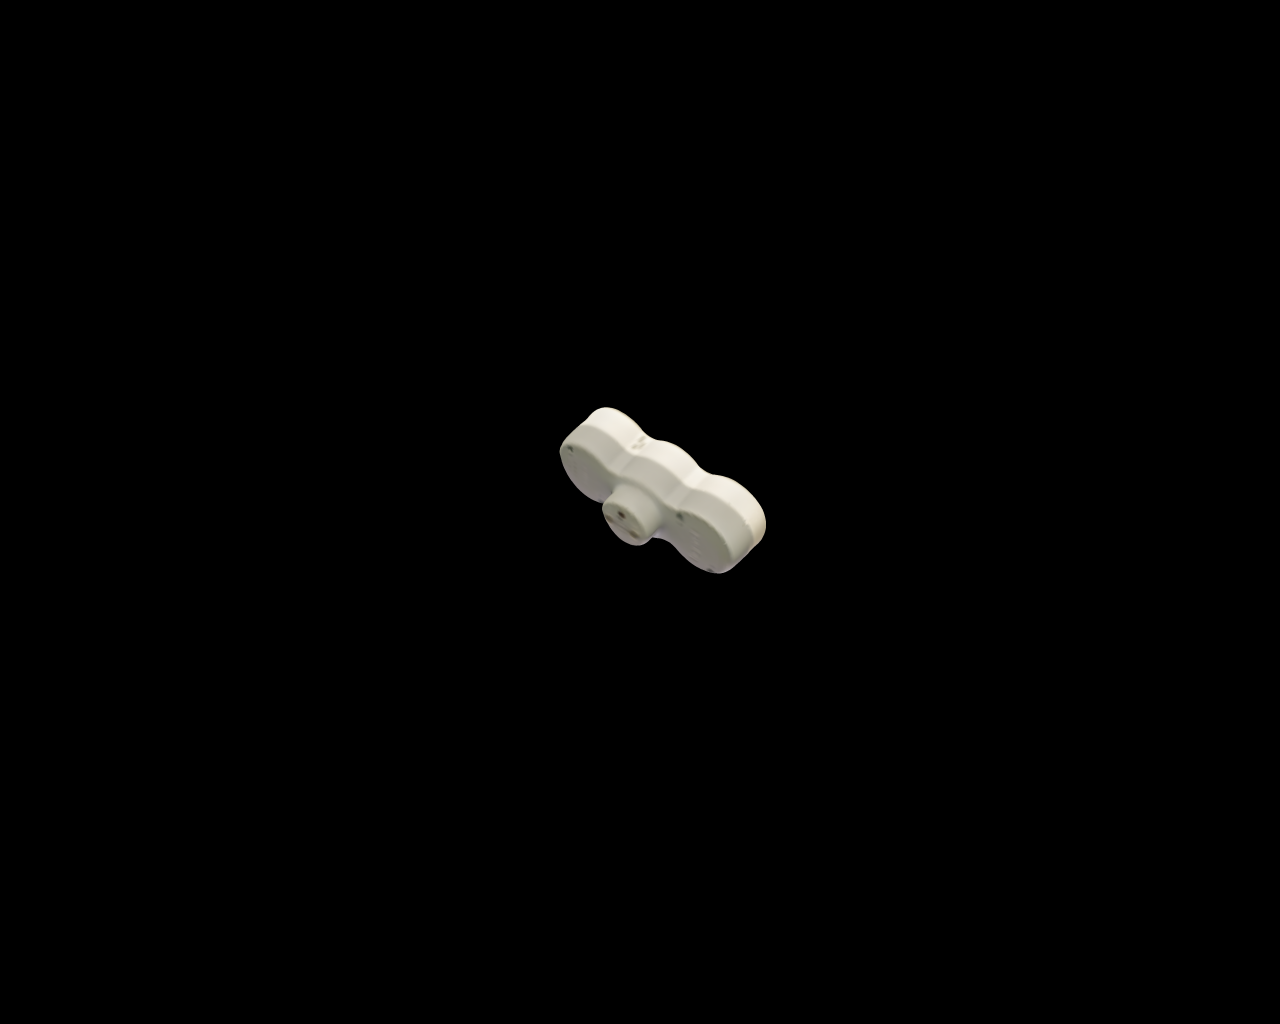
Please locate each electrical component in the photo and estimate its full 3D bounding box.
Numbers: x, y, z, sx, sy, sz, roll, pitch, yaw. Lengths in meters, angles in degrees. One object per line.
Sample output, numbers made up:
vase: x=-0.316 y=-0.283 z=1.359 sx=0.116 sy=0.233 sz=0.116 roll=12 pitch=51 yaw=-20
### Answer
electrical component: x=0.001 y=-0.003 z=0.650 sx=0.138 sy=0.052 sz=0.074 roll=33 pitch=58 yaw=24
